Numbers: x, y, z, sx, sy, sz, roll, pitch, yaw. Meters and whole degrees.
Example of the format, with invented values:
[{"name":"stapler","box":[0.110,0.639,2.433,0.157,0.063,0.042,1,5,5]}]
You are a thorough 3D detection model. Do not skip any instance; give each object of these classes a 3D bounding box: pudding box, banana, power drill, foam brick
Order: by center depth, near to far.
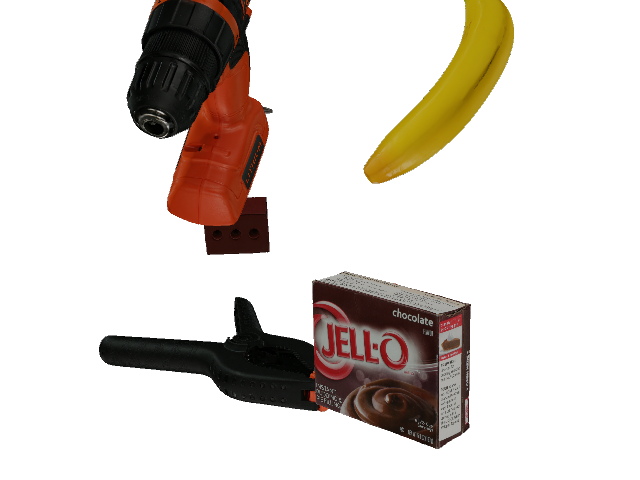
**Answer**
[{"name":"power drill","box":[-0.071,-0.093,0.676,0.057,0.184,0.188,13,-35,5]},{"name":"pudding box","box":[0.045,0.075,0.701,0.114,0.090,0.039,12,21,42]},{"name":"banana","box":[0.098,-0.118,0.789,0.070,0.197,0.037,-4,-41,47]},{"name":"foam brick","box":[-0.101,-0.018,1.288,0.078,0.053,0.051,-3,28,-1]}]

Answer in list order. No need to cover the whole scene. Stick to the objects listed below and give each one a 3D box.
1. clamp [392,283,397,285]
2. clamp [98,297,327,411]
[{"name":"clamp","box":[0.064,0.113,1.062,0.120,0.039,0.171,18,50,21]},{"name":"clamp","box":[-0.062,0.096,0.913,0.210,0.036,0.164,13,22,37]}]
